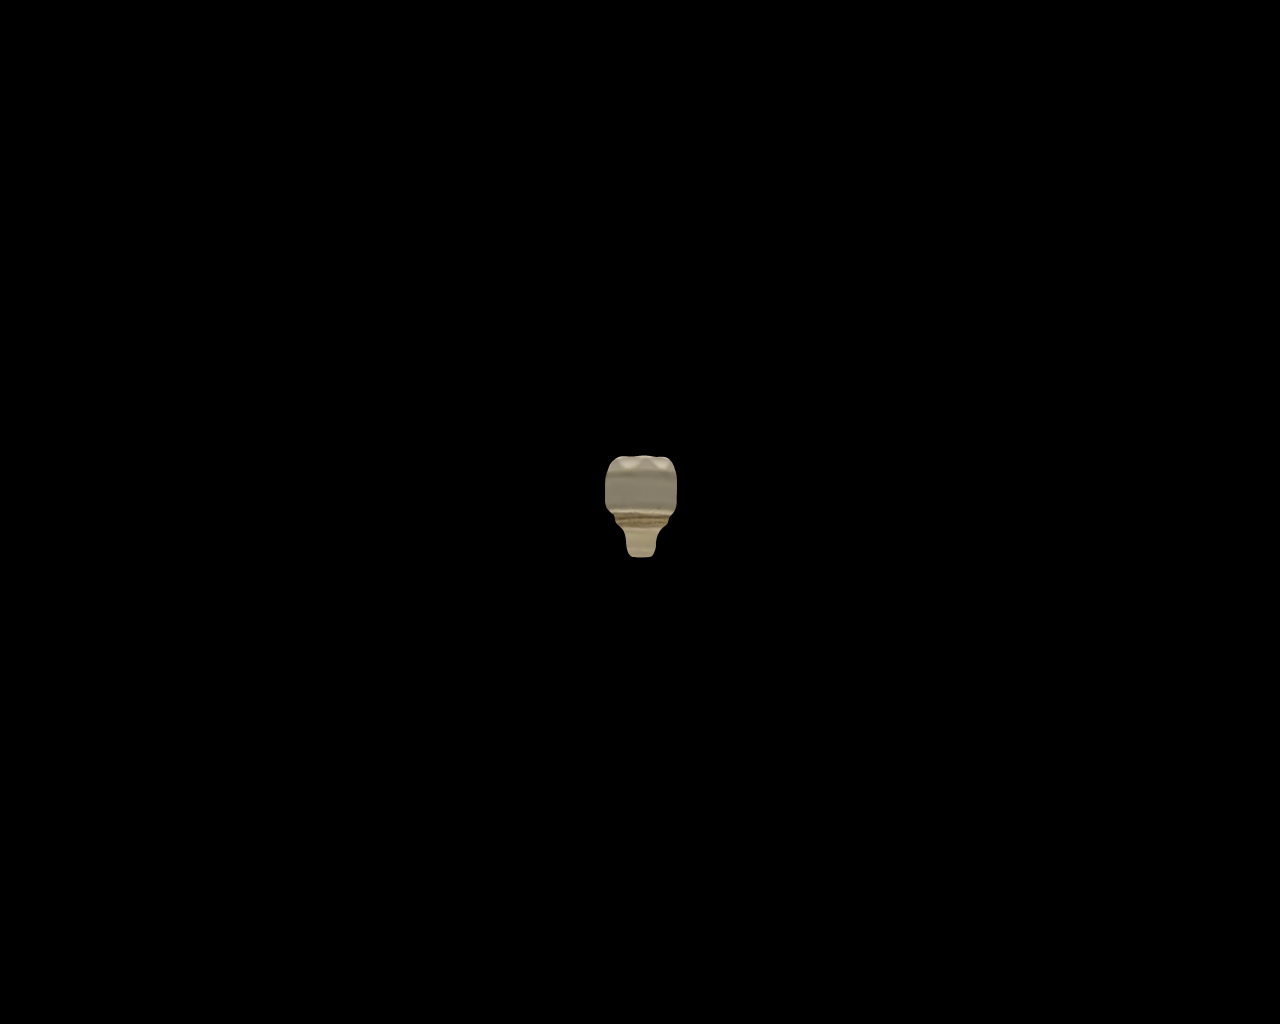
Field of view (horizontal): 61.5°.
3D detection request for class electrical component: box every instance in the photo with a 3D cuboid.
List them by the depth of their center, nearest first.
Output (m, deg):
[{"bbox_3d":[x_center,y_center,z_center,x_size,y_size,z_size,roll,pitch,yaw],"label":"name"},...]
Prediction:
[{"bbox_3d":[0.001,-0.003,0.650,0.043,0.062,0.043,0,-4,0],"label":"electrical component"}]
